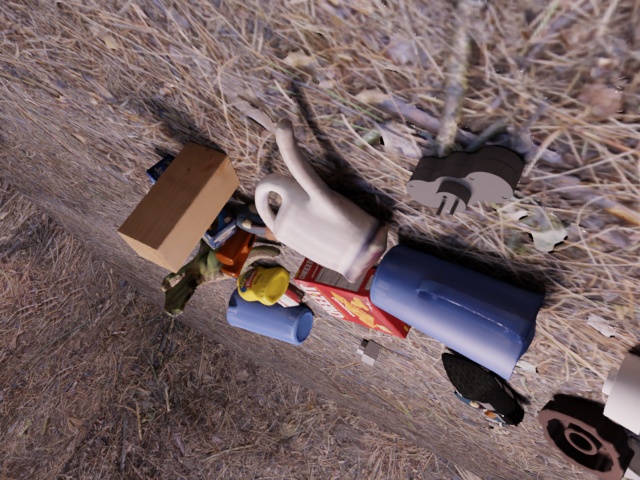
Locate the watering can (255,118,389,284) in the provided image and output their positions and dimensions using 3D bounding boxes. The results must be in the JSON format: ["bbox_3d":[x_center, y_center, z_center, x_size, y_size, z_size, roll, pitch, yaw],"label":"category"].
[{"bbox_3d":[0.002,-0.039,0.774,0.224,0.105,0.342,29,159,2],"label":"watering can"}]

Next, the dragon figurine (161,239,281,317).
[{"bbox_3d":[-0.272,0.093,1.249,0.120,0.246,0.410,48,155,-26],"label":"dragon figurine"}]
